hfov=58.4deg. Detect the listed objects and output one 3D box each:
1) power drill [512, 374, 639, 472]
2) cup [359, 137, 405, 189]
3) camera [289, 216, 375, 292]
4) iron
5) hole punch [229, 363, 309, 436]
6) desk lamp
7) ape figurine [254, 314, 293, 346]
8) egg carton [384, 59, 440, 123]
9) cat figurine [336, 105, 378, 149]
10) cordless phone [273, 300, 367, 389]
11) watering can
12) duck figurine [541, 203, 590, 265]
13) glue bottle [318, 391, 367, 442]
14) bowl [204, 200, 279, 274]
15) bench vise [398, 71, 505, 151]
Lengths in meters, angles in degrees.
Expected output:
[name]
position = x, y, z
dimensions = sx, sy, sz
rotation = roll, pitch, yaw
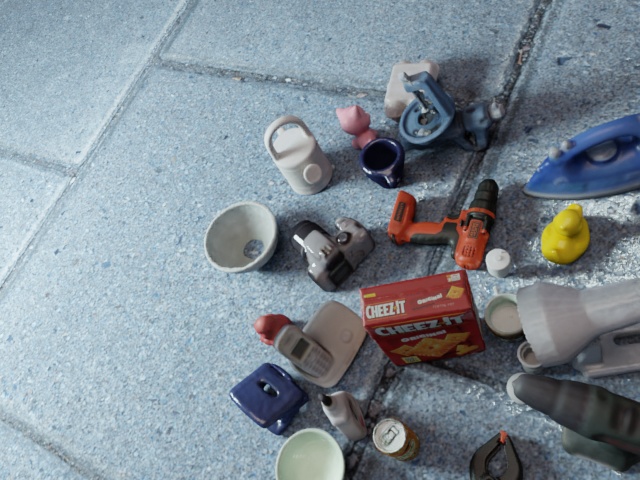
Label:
[power drill]
position = 0.382, 0.253, 0.779
dimensions = 0.228, 0.209, 0.076
rotation = 12, 69, 26
[cup]
position = 0.138, -0.136, 1.150
dimensions = 0.091, 0.095, 0.117
rotation = -25, 57, 8
[camera]
position = 0.010, 0.004, 1.122
dimensions = 0.143, 0.101, 0.136
rotation = -45, 57, -6
[iron]
position = 0.482, -0.154, 0.997
dimensions = 0.258, 0.142, 0.118
rotation = -18, 58, 12
[hole punch]
position = -0.092, 0.277, 1.023
dimensions = 0.108, 0.091, 0.101
rotation = 32, 79, 32
[desk lamp]
position = 0.398, 0.124, 0.838
dimensions = 0.203, 0.214, 0.118
rotation = -13, 59, 15
[ape figurine]
position = -0.094, 0.168, 1.081
dimensions = 0.076, 0.092, 0.077
rotation = -31, 57, 4
[egg carton]
position = 0.199, -0.324, 1.242
dimensions = 0.107, 0.070, 0.150
rotation = 4, 65, 23
[cat figurine]
position = 0.087, -0.231, 1.207
dimensions = 0.067, 0.118, 0.127
rotation = -31, 57, 4
[cordless phone]
position = -0.003, 0.165, 0.991
dimensions = 0.093, 0.185, 0.148
rotation = 23, 74, 30
[watering can]
position = -0.044, -0.180, 1.186
dimensions = 0.172, 0.194, 0.101
rotation = 29, 77, 31
[duck figurine]
position = 0.420, -0.015, 0.980
dimensions = 0.077, 0.086, 0.105
rotation = 25, 75, 30
[glue bottle]
position = 0.031, 0.275, 0.927
dimensions = 0.037, 0.173, 0.078
rotation = -28, 57, 6
[bowl]
position = -0.153, 0.005, 1.201
dimensions = 0.167, 0.075, 0.167
rotation = -9, 61, 17
[bench vise]
position = 0.238, -0.262, 1.102
dimensions = 0.207, 0.220, 0.121
rotation = -18, 58, 12
